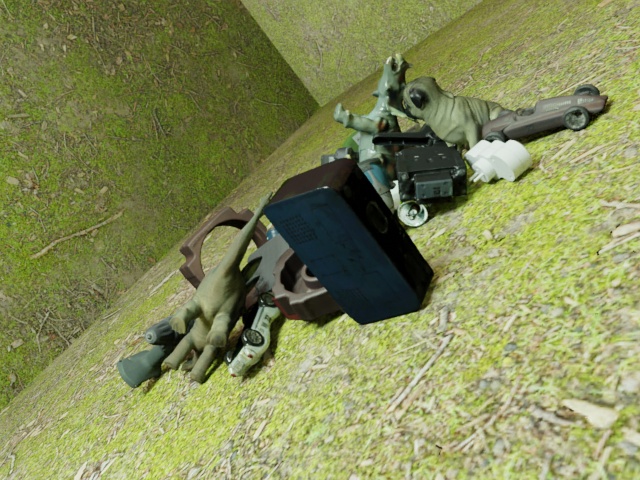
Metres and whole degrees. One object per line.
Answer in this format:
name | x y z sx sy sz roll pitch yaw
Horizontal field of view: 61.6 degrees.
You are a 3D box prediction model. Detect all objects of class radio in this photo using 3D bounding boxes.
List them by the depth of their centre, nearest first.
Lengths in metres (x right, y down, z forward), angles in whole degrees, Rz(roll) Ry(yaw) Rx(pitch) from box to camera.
radio | 0.044 0.006 0.725 0.131 0.229 0.073 -20 29 41

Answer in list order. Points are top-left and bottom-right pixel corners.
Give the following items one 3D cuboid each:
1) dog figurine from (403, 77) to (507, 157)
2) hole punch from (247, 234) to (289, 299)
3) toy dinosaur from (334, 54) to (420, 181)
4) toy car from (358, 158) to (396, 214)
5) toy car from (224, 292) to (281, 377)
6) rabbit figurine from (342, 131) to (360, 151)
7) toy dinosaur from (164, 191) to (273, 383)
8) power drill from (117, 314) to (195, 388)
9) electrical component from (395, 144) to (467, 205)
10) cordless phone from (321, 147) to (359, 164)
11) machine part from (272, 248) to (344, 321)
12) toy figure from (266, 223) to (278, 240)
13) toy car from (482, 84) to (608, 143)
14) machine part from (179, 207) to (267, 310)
dog figurine | 0.260 -0.248 1.004 0.172 0.190 0.121 -46 17 -29
hole punch | -0.079 0.066 1.127 0.142 0.092 0.116 -33 48 14
toy dinosaur | 0.128 -0.185 1.174 0.131 0.192 0.404 -175 89 -77
toy car | 0.077 -0.057 0.948 0.109 0.103 0.161 -22 -34 -30
toy car | -0.114 0.163 0.954 0.073 0.056 0.202 -51 11 26
rabbit figurine | 0.101 -0.210 1.456 0.159 0.121 0.170 -50 -1 -10
toy dinosaur | -0.185 0.111 0.990 0.471 0.105 0.198 -57 4 41
power drill | -0.341 0.225 1.147 0.207 0.086 0.232 -47 -13 19
electrical component | 0.187 -0.111 0.910 0.115 0.058 0.134 -8 31 7
cordless phone | 0.095 -0.150 1.301 0.184 0.146 0.089 -6 10 -39
machine part | 0.004 0.056 0.895 0.179 0.056 0.179 -19 35 14
toy figure | -0.082 -0.038 1.208 0.058 0.064 0.154 5 44 24
toy car | 0.359 -0.202 0.880 0.202 0.053 0.089 -11 29 48
machine part | -0.196 0.044 1.203 0.201 0.201 0.087 -48 15 -25
